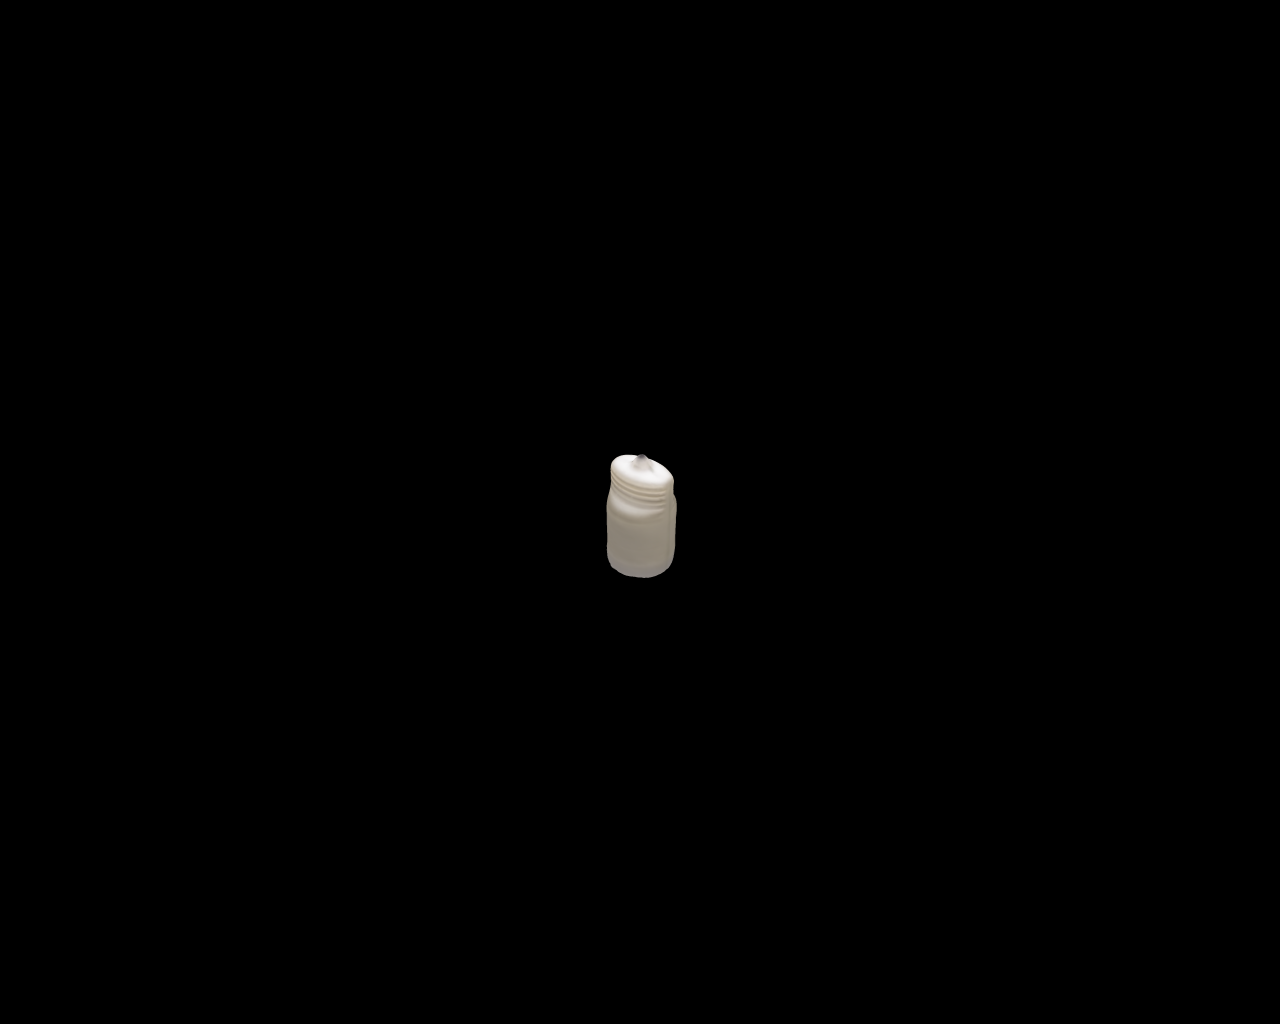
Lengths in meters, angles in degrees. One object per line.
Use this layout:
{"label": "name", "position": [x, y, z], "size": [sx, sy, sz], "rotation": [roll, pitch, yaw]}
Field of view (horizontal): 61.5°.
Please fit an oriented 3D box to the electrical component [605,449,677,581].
{"label": "electrical component", "position": [0.001, -0.003, 0.650], "size": [0.043, 0.080, 0.043], "rotation": [0, 38, 0]}
